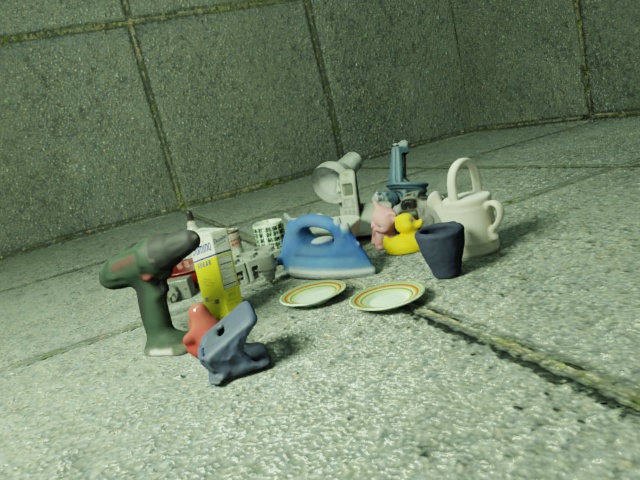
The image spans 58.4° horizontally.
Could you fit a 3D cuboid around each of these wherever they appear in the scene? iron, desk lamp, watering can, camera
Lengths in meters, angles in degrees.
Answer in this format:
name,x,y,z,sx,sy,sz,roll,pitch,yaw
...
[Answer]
name,x,y,z,sx,sy,sz,roll,pitch,yaw
iron,0.012,0.004,1.253,0.257,0.141,0.119,-1,17,45
desk lamp,0.082,-0.146,1.697,0.117,0.214,0.204,-3,15,38
watering can,0.293,-0.069,1.165,0.172,0.194,0.101,-5,14,33
camera,0.268,-0.083,1.480,0.142,0.101,0.137,-7,13,26

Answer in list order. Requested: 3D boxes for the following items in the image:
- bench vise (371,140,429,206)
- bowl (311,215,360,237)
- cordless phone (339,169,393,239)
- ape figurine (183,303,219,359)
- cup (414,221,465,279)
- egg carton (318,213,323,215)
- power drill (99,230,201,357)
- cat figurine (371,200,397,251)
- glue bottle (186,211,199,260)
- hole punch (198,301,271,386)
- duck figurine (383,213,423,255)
name,x,y,z,sx,sy,sz,roll,pitch,yaw
bench vise,0.227,-0.162,1.603,0.121,0.220,0.208,-5,14,32
bowl,0.028,-0.007,1.450,0.167,0.075,0.167,-12,12,3
cordless phone,0.116,-0.099,1.512,0.147,0.185,0.094,-5,15,33
ape figurine,-0.187,0.146,0.934,0.078,0.092,0.076,-16,12,-13
cup,0.233,0.018,1.065,0.091,0.095,0.118,-4,15,36
egg carton,-0.023,-0.029,1.617,0.107,0.069,0.150,-15,12,-8
power drill,-0.276,0.092,0.994,0.228,0.208,0.076,-7,14,27
cat figurine,0.151,-0.042,1.376,0.067,0.118,0.127,-14,12,-3
glue bottle,-0.331,0.006,1.534,0.078,0.173,0.037,-17,13,-16
hole punch,-0.134,0.151,0.856,0.101,0.091,0.108,-16,12,-12
duck figurine,0.190,-0.016,1.294,0.104,0.086,0.077,-12,12,3
